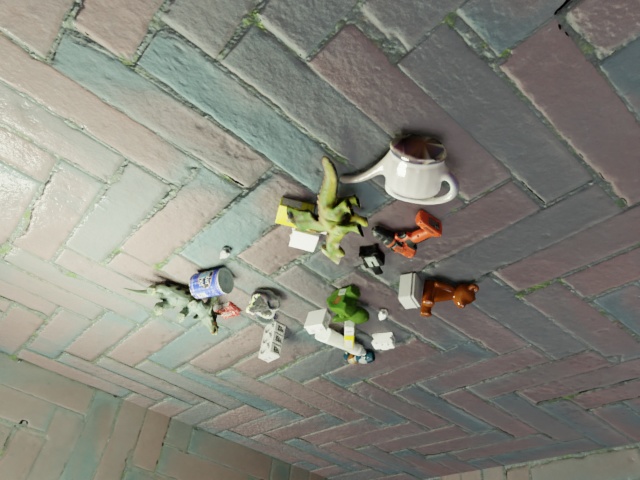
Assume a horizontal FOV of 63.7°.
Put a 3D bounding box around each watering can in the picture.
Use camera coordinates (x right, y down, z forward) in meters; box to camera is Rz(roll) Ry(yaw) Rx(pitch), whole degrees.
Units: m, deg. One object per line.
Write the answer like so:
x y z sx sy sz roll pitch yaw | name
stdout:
0.223 -0.197 1.450 0.348 0.106 0.219 13 140 12 | watering can

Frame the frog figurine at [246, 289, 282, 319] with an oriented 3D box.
-0.217 0.260 2.096 0.137 0.124 0.159 -15 171 15 | frog figurine

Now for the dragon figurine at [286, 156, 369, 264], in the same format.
0.005 -0.080 1.581 0.241 0.125 0.402 -11 128 25 | dragon figurine
